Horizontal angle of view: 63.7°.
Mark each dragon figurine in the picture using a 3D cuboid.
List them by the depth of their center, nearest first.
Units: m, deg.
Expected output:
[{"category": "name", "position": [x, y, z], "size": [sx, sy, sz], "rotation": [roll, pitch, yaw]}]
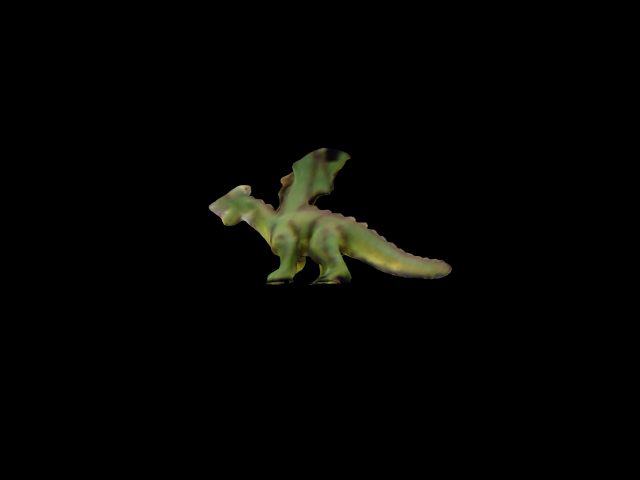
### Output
[{"category": "dragon figurine", "position": [0.003, -0.043, 0.850], "size": [0.409, 0.246, 0.121], "rotation": [-4, -15, 18]}]
